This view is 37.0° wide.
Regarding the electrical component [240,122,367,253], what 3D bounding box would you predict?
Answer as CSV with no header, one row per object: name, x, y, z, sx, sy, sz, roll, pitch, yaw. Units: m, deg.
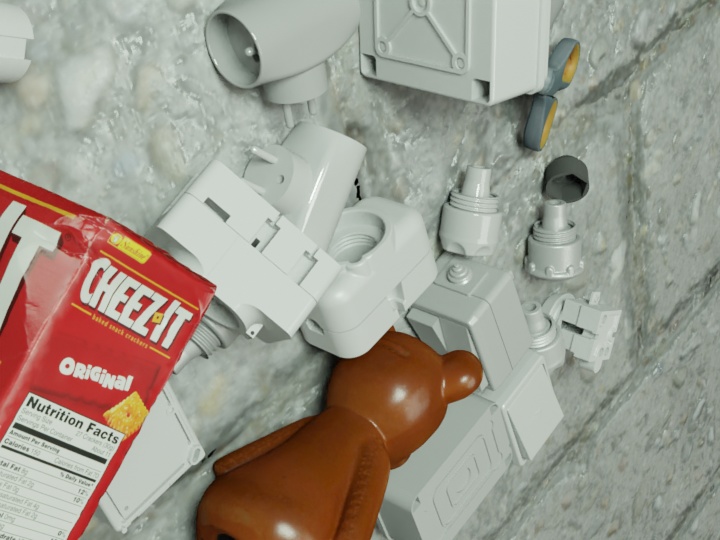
electrical component,-0.040,-0.048,0.618,0.079,0.043,0.077,23,88,-51

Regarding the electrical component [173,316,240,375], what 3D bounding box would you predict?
electrical component,-0.087,0.033,0.605,0.061,0.035,0.035,-49,138,-20

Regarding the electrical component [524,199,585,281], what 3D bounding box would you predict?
electrical component,0.156,-0.025,0.862,0.048,0.048,0.062,-24,119,-43

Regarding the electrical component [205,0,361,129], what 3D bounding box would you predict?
electrical component,-0.038,-0.117,0.589,0.077,0.043,0.079,-36,131,-35

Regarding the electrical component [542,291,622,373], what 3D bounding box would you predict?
electrical component,0.186,0.048,0.921,0.048,0.055,0.066,-1,106,-50

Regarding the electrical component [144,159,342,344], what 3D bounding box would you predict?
electrical component,-0.066,-0.005,0.570,0.089,0.050,0.055,41,70,-13

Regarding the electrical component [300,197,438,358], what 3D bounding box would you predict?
electrical component,0.000,0.000,0.679,0.095,0.054,0.059,-45,136,-28

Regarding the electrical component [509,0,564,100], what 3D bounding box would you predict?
electrical component,0.095,-0.169,0.726,0.079,0.044,0.077,41,74,-50

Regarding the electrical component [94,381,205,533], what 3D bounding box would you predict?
electrical component,-0.133,0.073,0.546,0.062,0.061,0.096,-43,135,-29

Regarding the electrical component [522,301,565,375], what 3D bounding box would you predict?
electrical component,0.145,0.054,0.885,0.043,0.043,0.062,-43,133,-30

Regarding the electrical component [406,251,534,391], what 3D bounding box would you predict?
electrical component,0.077,0.035,0.780,0.061,0.062,0.096,-49,137,-24

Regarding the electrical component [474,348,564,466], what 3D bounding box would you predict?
electrical component,0.118,0.101,0.859,0.061,0.061,0.096,-47,137,-26

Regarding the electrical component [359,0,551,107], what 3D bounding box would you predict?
electrical component,0.054,-0.161,0.628,0.056,0.109,0.108,-25,124,-39

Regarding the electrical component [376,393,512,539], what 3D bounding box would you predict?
electrical component,0.056,0.148,0.809,0.113,0.057,0.078,-46,136,-28

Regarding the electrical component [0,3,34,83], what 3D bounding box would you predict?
electrical component,-0.166,-0.097,0.450,0.046,0.040,0.040,-7,112,-55

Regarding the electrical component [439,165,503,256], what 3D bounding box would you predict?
electrical component,0.080,-0.043,0.765,0.043,0.043,0.062,-9,112,-48
